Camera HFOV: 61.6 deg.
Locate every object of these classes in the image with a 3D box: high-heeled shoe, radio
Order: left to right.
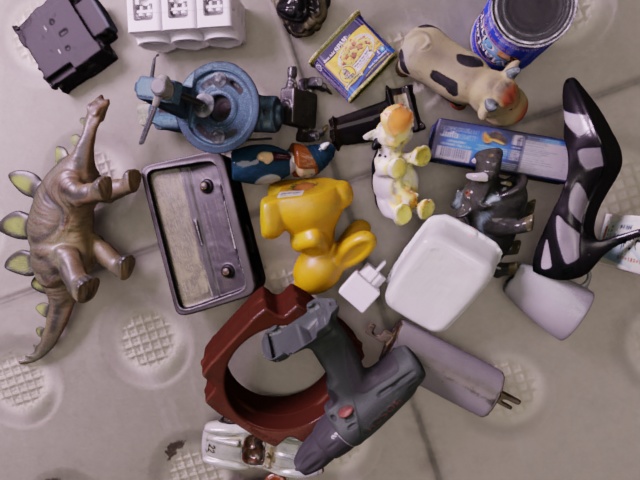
[{"bbox_3d":[-0.172,-0.013,0.815,0.131,0.073,0.229,-14,93,7],"label":"radio"},{"bbox_3d":[0.321,-0.074,0.714,0.145,0.086,0.248,-23,79,40],"label":"high-heeled shoe"}]

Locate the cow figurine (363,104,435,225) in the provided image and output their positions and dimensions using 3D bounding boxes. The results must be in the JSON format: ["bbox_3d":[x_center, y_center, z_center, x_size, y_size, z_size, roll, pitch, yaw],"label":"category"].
[{"bbox_3d":[0.105,-0.110,0.759,0.068,0.098,0.167,-18,112,-19],"label":"cow figurine"}]

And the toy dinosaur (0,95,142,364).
[{"bbox_3d":[-0.386,0.010,0.814,0.199,0.105,0.470,22,104,22],"label":"toy dinosaur"}]

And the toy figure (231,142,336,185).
[{"bbox_3d":[-0.051,-0.113,0.780,0.154,0.064,0.057,-6,111,-11],"label":"toy figure"}]

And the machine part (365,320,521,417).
[{"bbox_3d":[0.177,0.188,0.792,0.243,0.079,0.079,26,97,3],"label":"machine part"}]

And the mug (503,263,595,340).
[{"bbox_3d":[0.326,0.071,0.766,0.107,0.081,0.109,31,102,13],"label":"mug"}]

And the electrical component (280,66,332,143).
[{"bbox_3d":[-0.020,-0.195,0.790,0.045,0.078,0.102,6,90,31],"label":"electrical component"}]

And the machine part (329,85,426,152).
[{"bbox_3d":[0.080,-0.176,0.795,0.139,0.039,0.084,-18,101,5],"label":"machine part"}]

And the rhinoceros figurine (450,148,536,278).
[{"bbox_3d":[0.238,-0.036,0.744,0.112,0.073,0.190,11,129,21],"label":"rhinoceros figurine"}]

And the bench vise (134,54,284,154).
[{"bbox_3d":[-0.173,-0.181,0.713,0.224,0.240,0.128,16,98,12],"label":"bench vise"}]

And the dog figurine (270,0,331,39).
[{"bbox_3d":[-0.034,-0.409,0.768,0.190,0.121,0.172,41,101,-13],"label":"dog figurine"}]

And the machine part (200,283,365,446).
[{"bbox_3d":[-0.053,0.180,0.783,0.201,0.087,0.201,39,99,-21],"label":"machine part"}]

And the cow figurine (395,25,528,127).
[{"bbox_3d":[0.197,-0.223,0.733,0.195,0.127,0.085,35,100,5],"label":"cow figurine"}]

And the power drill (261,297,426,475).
[{"bbox_3d":[0.012,0.192,0.711,0.232,0.086,0.207,-36,107,3],"label":"power drill"}]

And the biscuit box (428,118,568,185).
[{"bbox_3d":[0.256,-0.125,0.766,0.203,0.063,0.059,11,96,6],"label":"biscuit box"}]

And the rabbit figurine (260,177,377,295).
[{"bbox_3d":[-0.002,-0.002,0.794,0.162,0.122,0.173,-6,108,-3],"label":"rabbit figurine"}]

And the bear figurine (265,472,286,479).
[{"bbox_3d":[-0.084,0.471,0.819,0.120,0.132,0.195,-12,99,4],"label":"bear figurine"}]

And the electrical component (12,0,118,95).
[{"bbox_3d":[-0.380,-0.309,0.823,0.134,0.058,0.115,-33,92,8],"label":"electrical component"}]

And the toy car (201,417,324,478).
[{"bbox_3d":[-0.086,0.324,0.841,0.202,0.056,0.073,5,95,6],"label":"toy car"}]
